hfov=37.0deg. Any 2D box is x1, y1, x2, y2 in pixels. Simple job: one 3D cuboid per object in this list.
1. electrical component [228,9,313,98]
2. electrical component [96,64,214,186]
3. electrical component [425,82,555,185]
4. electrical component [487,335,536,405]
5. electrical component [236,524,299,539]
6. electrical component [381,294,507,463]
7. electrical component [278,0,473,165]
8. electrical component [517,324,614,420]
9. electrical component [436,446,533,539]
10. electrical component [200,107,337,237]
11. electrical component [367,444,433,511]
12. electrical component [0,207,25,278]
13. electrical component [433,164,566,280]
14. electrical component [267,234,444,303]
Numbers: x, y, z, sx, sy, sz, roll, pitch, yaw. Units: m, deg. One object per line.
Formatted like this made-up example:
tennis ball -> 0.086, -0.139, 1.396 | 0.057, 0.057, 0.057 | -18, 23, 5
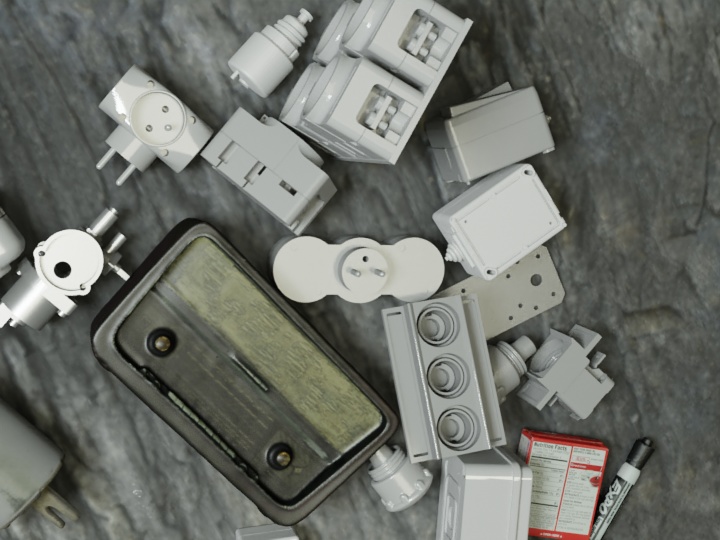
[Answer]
electrical component -> -0.067, -0.169, 0.830 | 0.040, 0.040, 0.078 | 43, 86, -14
electrical component -> -0.165, -0.100, 0.813 | 0.077, 0.044, 0.079 | 41, 87, -14
electrical component -> 0.108, -0.114, 0.866 | 0.096, 0.062, 0.061 | -23, 101, -10
electrical component -> 0.119, 0.080, 0.902 | 0.062, 0.048, 0.048 | -37, 103, -14
electrical component -> -0.070, 0.247, 0.859 | 0.047, 0.077, 0.065 | -5, 97, -13
electrical component -> 0.064, 0.086, 0.862 | 0.079, 0.063, 0.121 | -9, 83, -12
electrical component -> 0.001, -0.138, 0.774 | 0.060, 0.186, 0.105 | 29, 89, -15
electrical component -> 0.178, 0.090, 0.917 | 0.064, 0.042, 0.081 | 42, 87, -16
electrical component -> 0.102, 0.206, 0.894 | 0.057, 0.078, 0.113 | 3, 96, -10
electrical component -> -0.066, -0.078, 0.820 | 0.089, 0.050, 0.055 | 39, 87, 12
electrical component -> 0.026, 0.165, 0.890 | 0.048, 0.048, 0.062 | -39, 97, -6
electrical component -> -0.297, -0.008, 0.788 | 0.095, 0.054, 0.059 | -36, 103, -7
electrical component -> 0.106, -0.037, 0.875 | 0.096, 0.061, 0.061 | -35, 103, -7
electrical component -> 0.000, 0.000, 0.848 | 0.138, 0.074, 0.052 | 0, 96, -13
